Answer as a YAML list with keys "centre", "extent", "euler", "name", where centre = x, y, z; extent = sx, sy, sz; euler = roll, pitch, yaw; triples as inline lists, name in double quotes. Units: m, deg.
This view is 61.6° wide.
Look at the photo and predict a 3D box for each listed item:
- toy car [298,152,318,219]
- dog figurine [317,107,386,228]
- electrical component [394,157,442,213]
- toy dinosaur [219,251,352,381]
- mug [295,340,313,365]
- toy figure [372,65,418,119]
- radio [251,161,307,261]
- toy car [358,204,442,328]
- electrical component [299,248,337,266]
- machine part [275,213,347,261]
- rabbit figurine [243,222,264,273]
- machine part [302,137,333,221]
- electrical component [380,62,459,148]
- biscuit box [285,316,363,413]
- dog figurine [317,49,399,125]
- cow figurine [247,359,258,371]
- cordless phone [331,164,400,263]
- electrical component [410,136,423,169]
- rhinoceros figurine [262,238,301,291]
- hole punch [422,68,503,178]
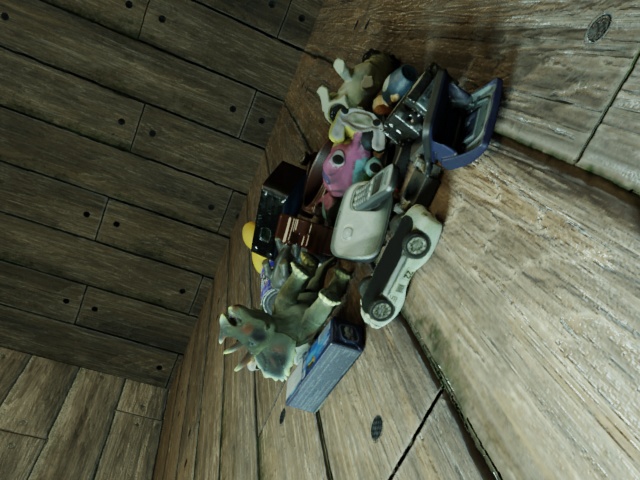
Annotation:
- centre: [-0.023, -0.147, 1.445]
  extent: [0.053, 0.089, 0.202]
  euler: [140, 144, -61]
  name: "toy car"
- centre: [0.053, -0.131, 1.072]
  extent: [0.219, 0.108, 0.191]
  euler: [111, 167, -64]
  name: "dog figurine"
- centre: [0.154, -0.084, 0.843]
  extent: [0.078, 0.045, 0.102]
  euler: [-108, 40, -63]
  name: "electrical component"
- centre: [-0.038, 0.132, 0.985]
  extent: [0.192, 0.131, 0.405]
  euler: [-56, -11, 12]
  name: "toy dinosaur"
- centre: [-0.054, 0.215, 1.117]
  extent: [0.107, 0.081, 0.109]
  euler: [44, 155, 46]
  name: "mug"
- centre: [0.148, -0.295, 1.106]
  extent: [0.064, 0.058, 0.154]
  euler: [-35, -7, -31]
  name: "toy figure"
- centre: [-0.104, -0.066, 1.328]
  extent: [0.131, 0.073, 0.229]
  euler: [-57, -15, -49]
  name: "radio"
- centre: [0.115, 0.042, 0.807]
  extent: [0.074, 0.056, 0.201]
  euler: [-114, 44, -60]
  name: "toy car"
- centre: [-0.016, 0.008, 1.175]
  extent: [0.048, 0.119, 0.075]
  euler: [147, 138, -65]
  name: "electrical component"
- centre: [-0.002, -0.003, 1.050]
  extent: [0.179, 0.179, 0.056]
  euler: [-156, 82, -75]
  name: "machine part"
- centre: [-0.138, 0.016, 1.483]
  extent: [0.122, 0.173, 0.162]
  euler: [-48, 22, 46]
  name: "rabbit figurine"
- centre: [0.033, -0.146, 1.257]
  extent: [0.201, 0.087, 0.201]
  euler: [-69, 17, 4]
  name: "machine part"
- centre: [0.163, -0.220, 0.880]
  extent: [0.115, 0.058, 0.134]
  euler: [-55, 5, -4]
  name: "electrical component"
- centre: [0.006, 0.222, 0.944]
  extent: [0.059, 0.063, 0.202]
  euler: [-88, 24, -50]
  name: "biscuit box"
- centre: [0.095, -0.334, 1.209]
  extent: [0.172, 0.121, 0.190]
  euler: [-52, -9, 36]
  name: "dog figurine"
- centre: [-0.124, 0.248, 1.346]
  extent: [0.098, 0.068, 0.167]
  euler: [-24, 52, 62]
  name: "cow figurine"
- centre: [0.089, -0.041, 0.891]
  extent: [0.184, 0.089, 0.146]
  euler: [136, 151, -73]
  name: "cordless phone"
- centre: [0.176, -0.162, 0.896]
  extent: [0.063, 0.021, 0.094]
  euler: [-51, 17, 51]
  name: "electrical component"
- centre: [-0.059, 0.038, 1.271]
  extent: [0.073, 0.112, 0.190]
  euler: [-5, 37, 34]
  name: "rhinoceros figurine"
- centre: [0.197, -0.163, 0.752]
  extent: [0.115, 0.092, 0.142]
  euler: [56, -134, -71]
  name: "hole punch"
